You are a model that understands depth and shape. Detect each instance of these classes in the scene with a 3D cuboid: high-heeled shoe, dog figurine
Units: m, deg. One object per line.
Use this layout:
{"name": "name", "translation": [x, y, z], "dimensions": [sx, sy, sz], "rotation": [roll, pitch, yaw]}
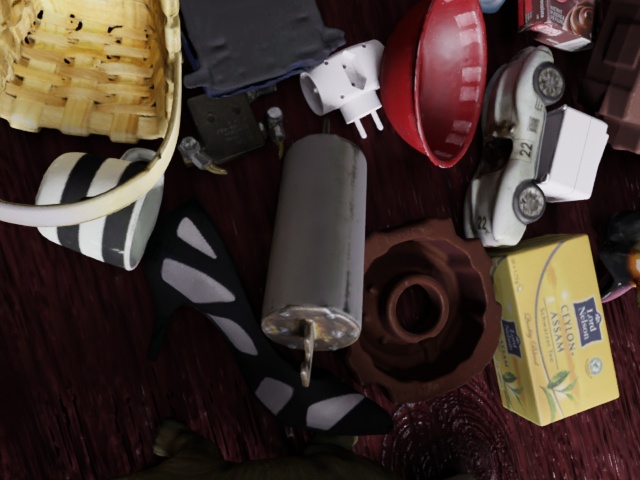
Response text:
{"name": "high-heeled shoe", "translation": [-0.036, 0.067, 0.459], "dimensions": [0.249, 0.086, 0.145], "rotation": [20, 90, -5]}
{"name": "dog figurine", "translation": [0.403, 0.020, 0.575], "dimensions": [0.219, 0.108, 0.191], "rotation": [-38, 102, -8]}

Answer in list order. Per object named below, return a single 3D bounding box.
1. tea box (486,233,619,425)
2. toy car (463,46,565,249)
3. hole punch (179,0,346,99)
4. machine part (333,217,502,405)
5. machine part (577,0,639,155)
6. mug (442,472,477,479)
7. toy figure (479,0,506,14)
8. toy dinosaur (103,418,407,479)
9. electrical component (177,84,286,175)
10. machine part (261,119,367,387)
{"name": "tea box", "translation": [0.226, 0.085, 0.543], "dimensions": [0.098, 0.068, 0.169], "rotation": [-15, 93, -14]}
{"name": "toy car", "translation": [0.187, -0.091, 0.530], "dimensions": [0.056, 0.073, 0.201], "rotation": [11, 87, -16]}
{"name": "hole punch", "translation": [-0.066, -0.186, 0.458], "dimensions": [0.142, 0.092, 0.115], "rotation": [-22, 103, -17]}
{"name": "machine part", "translation": [0.087, 0.064, 0.512], "dimensions": [0.179, 0.056, 0.179], "rotation": [0, 90, -16]}
{"name": "machine part", "translation": [0.380, -0.186, 0.540], "dimensions": [0.201, 0.087, 0.200], "rotation": [2, 117, -14]}
{"name": "mug", "translation": [0.109, 0.287, 0.510], "dimensions": [0.107, 0.081, 0.109], "rotation": [-13, 100, -3]}
{"name": "toy figure", "translation": [0.112, -0.270, 0.521], "dimensions": [0.154, 0.058, 0.064], "rotation": [21, 77, -9]}
{"name": "toy dinosaur", "translation": [0.007, 0.213, 0.417], "dimensions": [0.471, 0.199, 0.105], "rotation": [1, 92, -13]}
{"name": "electrical component", "translation": [-0.077, -0.098, 0.473], "dimensions": [0.102, 0.045, 0.078], "rotation": [-16, 95, -15]}
{"name": "machine part", "translation": [-0.001, -0.001, 0.440], "dimensions": [0.079, 0.079, 0.243], "rotation": [14, 55, -15]}
